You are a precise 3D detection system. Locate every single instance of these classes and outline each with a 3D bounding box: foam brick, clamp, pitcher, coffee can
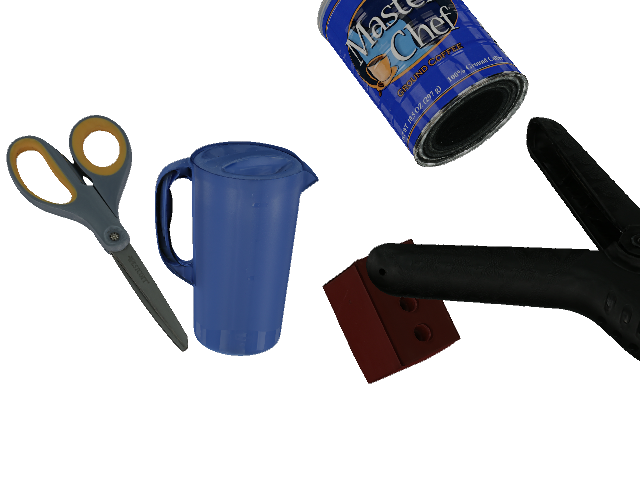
[{"bbox_3d":[0.047,0.049,0.725,0.052,0.078,0.051,-21,-10,-33],"label":"foam brick"},{"bbox_3d":[0.138,0.017,0.500,0.164,0.036,0.210,-32,49,-33],"label":"clamp"},{"bbox_3d":[-0.104,0.010,1.276,0.149,0.243,0.144,21,27,31],"label":"pitcher"},{"bbox_3d":[0.077,-0.142,0.820,0.102,0.140,0.103,-29,-21,-13],"label":"coffee can"}]

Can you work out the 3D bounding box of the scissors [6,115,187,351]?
[{"bbox_3d":[-0.136,-0.017,0.754,0.202,0.096,0.016,39,-25,14],"label":"scissors"}]
